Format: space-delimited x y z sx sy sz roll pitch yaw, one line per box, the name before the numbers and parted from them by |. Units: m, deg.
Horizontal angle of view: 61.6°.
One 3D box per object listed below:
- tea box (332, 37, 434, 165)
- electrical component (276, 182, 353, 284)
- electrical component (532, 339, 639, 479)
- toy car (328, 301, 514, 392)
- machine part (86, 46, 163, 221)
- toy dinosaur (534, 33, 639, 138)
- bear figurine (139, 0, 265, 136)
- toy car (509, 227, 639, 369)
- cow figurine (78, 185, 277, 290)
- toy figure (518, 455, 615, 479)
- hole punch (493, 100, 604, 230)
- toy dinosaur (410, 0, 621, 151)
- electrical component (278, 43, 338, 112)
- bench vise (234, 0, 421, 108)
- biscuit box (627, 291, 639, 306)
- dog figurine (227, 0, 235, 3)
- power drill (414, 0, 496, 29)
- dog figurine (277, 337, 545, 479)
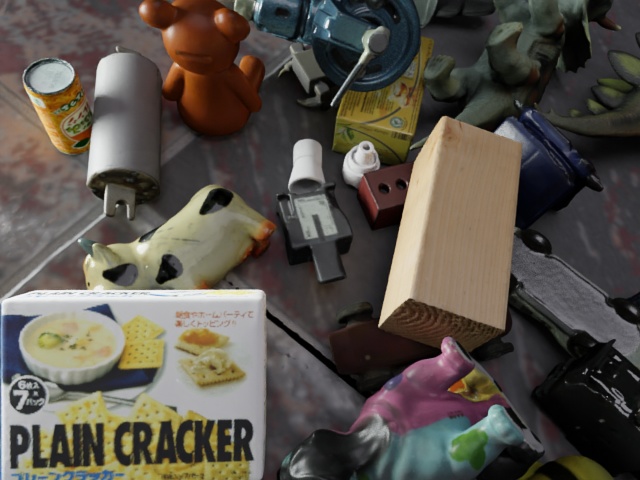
tea box | 0.083 -0.186 0.688 0.098 0.068 0.169 15 63 5
electrical component | -0.001 -0.002 0.598 0.075 0.047 0.119 -15 66 -13
electrical component | 0.282 0.169 0.502 0.058 0.114 0.134 -37 70 -19
toy car | 0.106 0.097 0.556 0.202 0.053 0.089 -12 71 -16
machine part | -0.223 -0.130 0.625 0.079 0.079 0.243 -3 62 -8
toy dinosaur | 0.465 -0.179 0.702 0.471 0.105 0.199 -18 58 -28
bear figurine | -0.127 -0.212 0.610 0.120 0.195 0.132 4 62 -1
toy car | 0.258 0.063 0.579 0.073 0.056 0.202 -41 64 -12
cow figurine | -0.155 0.017 0.553 0.127 0.085 0.195 43 69 9
toy figure | 0.180 0.253 0.463 0.180 0.089 0.082 -18 79 -17
hole punch | 0.236 -0.076 0.628 0.092 0.115 0.142 -28 69 -10
toy dinosaur | 0.251 -0.222 0.693 0.405 0.192 0.131 -54 36 -8
electrical component | -0.007 -0.221 0.711 0.078 0.045 0.102 -27 68 -20
bench vise | 0.016 -0.229 0.570 0.223 0.128 0.241 21 22 -16
biscuit box | 0.442 0.106 0.580 0.203 0.062 0.059 13 64 1
dog figurine | -0.072 -0.397 0.777 0.190 0.121 0.172 4 65 -20
power drill | 0.132 -0.337 0.726 0.232 0.085 0.207 15 34 9
dog figurine | 0.070 0.194 0.479 0.219 0.191 0.109 -36 49 9
